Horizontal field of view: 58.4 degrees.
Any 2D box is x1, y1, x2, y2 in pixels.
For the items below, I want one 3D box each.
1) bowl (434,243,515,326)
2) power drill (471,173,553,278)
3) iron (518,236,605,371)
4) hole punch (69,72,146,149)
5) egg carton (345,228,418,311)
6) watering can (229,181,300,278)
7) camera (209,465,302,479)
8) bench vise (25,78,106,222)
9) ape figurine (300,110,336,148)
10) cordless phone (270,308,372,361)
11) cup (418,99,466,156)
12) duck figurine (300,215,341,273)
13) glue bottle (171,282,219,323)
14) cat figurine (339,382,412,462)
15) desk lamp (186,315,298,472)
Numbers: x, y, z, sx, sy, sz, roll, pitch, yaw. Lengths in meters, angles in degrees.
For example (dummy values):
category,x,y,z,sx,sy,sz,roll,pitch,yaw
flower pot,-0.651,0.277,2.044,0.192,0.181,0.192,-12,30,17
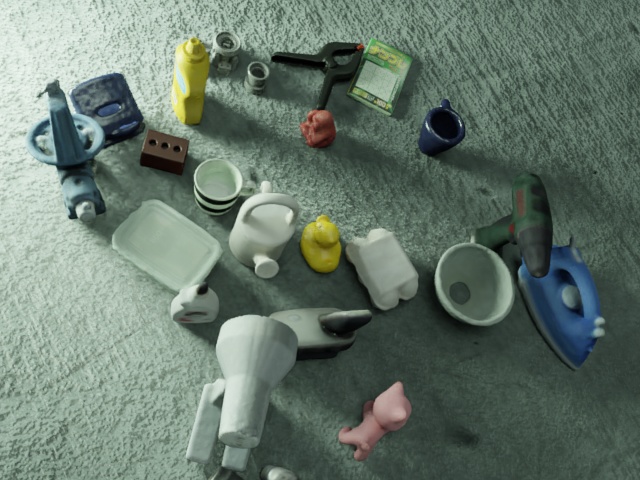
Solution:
category,x,y,z,sx,sy,sz,roll,pitch,yaw
bowl,0.288,0.094,1.118,0.168,0.074,0.167,6,67,-15
power drill,0.374,-0.006,1.110,0.076,0.208,0.229,15,65,-11
iron,0.502,0.122,1.136,0.119,0.141,0.258,-11,73,-21
hole punch,-0.379,-0.233,1.029,0.109,0.091,0.101,-31,81,-25
egg carton,0.118,0.054,1.083,0.107,0.069,0.150,-25,78,-24
watering can,-0.090,-0.022,0.978,0.101,0.194,0.173,-17,75,-22
camera,-0.105,0.393,0.861,0.137,0.100,0.143,39,63,1
bench vise,-0.389,-0.143,0.919,0.122,0.219,0.207,-35,82,-26
ape figurine,0.001,-0.229,1.147,0.076,0.092,0.078,22,64,-8
cordless phone,-0.001,0.139,0.947,0.148,0.185,0.094,-5,70,-19
cup,0.250,-0.234,1.225,0.092,0.095,0.118,12,66,-12
duck figurine,0.010,0.004,1.060,0.078,0.086,0.104,-6,71,-19
glue bottle,-0.194,0.096,0.910,0.078,0.173,0.037,-2,69,-18
cat figurine,0.103,0.302,0.952,0.067,0.117,0.128,44,63,3
desk lamp,-0.115,0.234,0.858,0.118,0.213,0.203,16,65,-10
